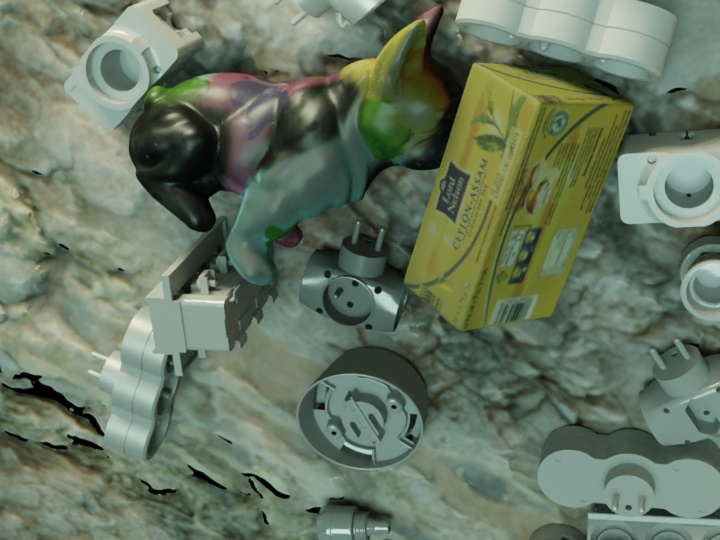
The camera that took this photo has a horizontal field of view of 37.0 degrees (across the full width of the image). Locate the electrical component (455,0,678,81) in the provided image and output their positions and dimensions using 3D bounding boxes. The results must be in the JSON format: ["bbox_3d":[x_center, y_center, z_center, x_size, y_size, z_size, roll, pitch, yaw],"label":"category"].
[{"bbox_3d":[0.138,-0.177,0.700,0.138,0.052,0.073,17,92,8],"label":"electrical component"}]

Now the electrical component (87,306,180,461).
[{"bbox_3d":[-0.196,0.091,0.909,0.074,0.052,0.138,20,117,7],"label":"electrical component"}]

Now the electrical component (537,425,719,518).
[{"bbox_3d":[0.204,0.160,0.812,0.138,0.073,0.052,2,113,15],"label":"electrical component"}]

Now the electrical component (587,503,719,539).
[{"bbox_3d":[0.240,0.224,0.831,0.121,0.078,0.063,-1,142,16],"label":"electrical component"}]

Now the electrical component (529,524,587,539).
[{"bbox_3d":[0.161,0.243,0.875,0.055,0.047,0.055,6,114,14],"label":"electrical component"}]

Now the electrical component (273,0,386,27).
[{"bbox_3d":[-0.025,-0.200,0.740,0.079,0.043,0.077,-35,99,26],"label":"electrical component"}]

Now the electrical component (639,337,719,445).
[{"bbox_3d":[0.239,0.081,0.782,0.077,0.043,0.079,-28,113,25],"label":"electrical component"}]

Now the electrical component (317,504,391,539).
[{"bbox_3d":[-0.005,0.219,0.920,0.061,0.035,0.035,-2,112,14],"label":"electrical component"}]

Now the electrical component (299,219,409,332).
[{"bbox_3d":[0.000,0.000,0.818,0.077,0.044,0.079,18,116,8],"label":"electrical component"}]

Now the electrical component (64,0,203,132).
[{"bbox_3d":[-0.169,-0.151,0.795,0.050,0.055,0.089,46,117,-6],"label":"electrical component"}]

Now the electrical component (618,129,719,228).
[{"bbox_3d":[0.221,-0.062,0.722,0.089,0.055,0.050,-2,112,17],"label":"electrical component"}]

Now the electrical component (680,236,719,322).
[{"bbox_3d":[0.245,0.005,0.744,0.045,0.055,0.045,6,114,13],"label":"electrical component"}]

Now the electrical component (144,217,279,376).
[{"bbox_3d":[-0.107,0.017,0.813,0.063,0.121,0.078,2,113,13],"label":"electrical component"}]

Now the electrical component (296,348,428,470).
[{"bbox_3d":[0.005,0.112,0.854,0.099,0.064,0.099,6,114,14],"label":"electrical component"}]
